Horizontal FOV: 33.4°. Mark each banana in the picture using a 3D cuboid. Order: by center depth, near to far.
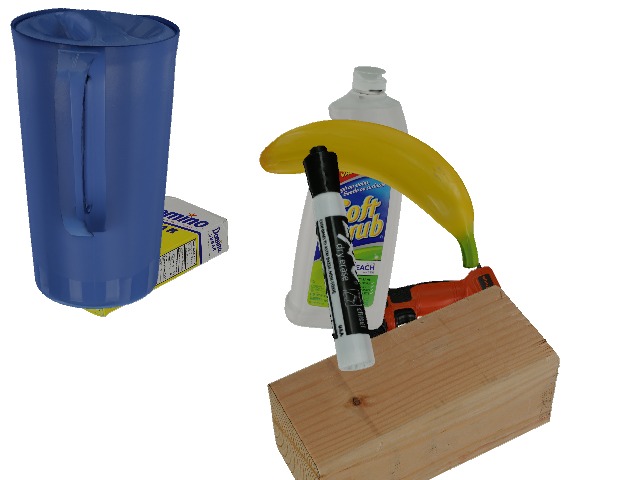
[{"bbox_3d":[0.034,-0.049,0.751,0.198,0.070,0.037,28,15,33],"label":"banana"}]

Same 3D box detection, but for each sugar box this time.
[{"bbox_3d":[-0.186,0.011,1.082,0.093,0.048,0.175,22,37,32],"label":"sugar box"}]

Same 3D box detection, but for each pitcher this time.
[{"bbox_3d":[-0.190,-0.065,0.894,0.145,0.243,0.148,25,30,38],"label":"pitcher"}]

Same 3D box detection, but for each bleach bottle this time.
[{"bbox_3d":[0.026,-0.040,1.017,0.102,0.251,0.068,4,22,-4],"label":"bleach bottle"}]

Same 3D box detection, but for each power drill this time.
[{"bbox_3d":[0.114,0.084,1.208,0.187,0.057,0.184,-3,27,-2],"label":"power drill"}]

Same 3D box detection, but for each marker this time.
[{"bbox_3d":[0.009,0.007,0.557,0.020,0.121,0.020,-9,-17,-3],"label":"marker"}]

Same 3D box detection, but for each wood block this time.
[{"bbox_3d":[0.073,0.127,0.837,0.205,0.090,0.091,-22,48,-16],"label":"wood block"}]
